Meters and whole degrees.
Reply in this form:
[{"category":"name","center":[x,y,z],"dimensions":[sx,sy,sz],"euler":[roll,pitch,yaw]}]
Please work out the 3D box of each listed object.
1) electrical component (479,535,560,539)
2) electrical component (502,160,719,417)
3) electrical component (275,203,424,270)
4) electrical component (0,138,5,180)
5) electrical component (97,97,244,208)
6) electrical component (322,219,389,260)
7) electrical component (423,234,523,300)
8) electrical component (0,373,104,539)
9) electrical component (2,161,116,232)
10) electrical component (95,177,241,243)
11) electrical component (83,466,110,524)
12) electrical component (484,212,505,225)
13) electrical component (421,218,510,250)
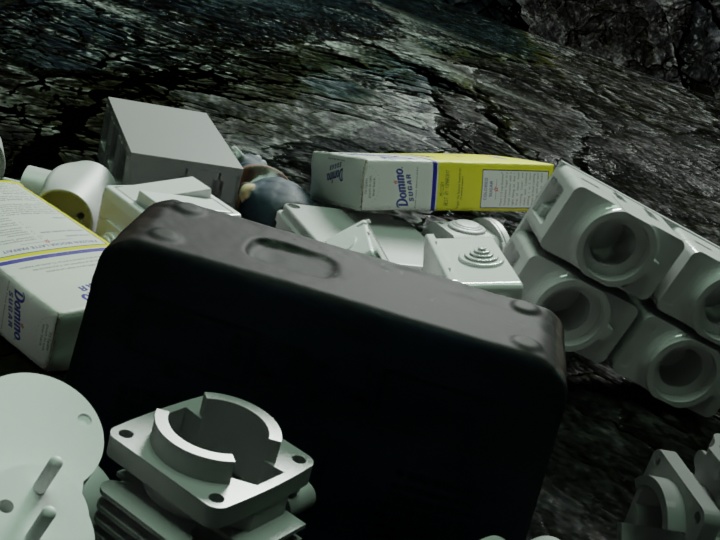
[{"category":"electrical component","center":[0.064,0.151,0.446],"dimensions":[0.095,0.053,0.059],"euler":[-6,29,-45]},{"category":"electrical component","center":[0.196,0.018,0.757],"dimensions":[0.186,0.105,0.060],"euler":[26,19,-14]},{"category":"electrical component","center":[0.000,0.000,0.790],"dimensions":[0.109,0.056,0.108],"euler":[5,23,-27]},{"category":"electrical component","center":[-0.294,-0.086,0.806],"dimensions":[0.055,0.055,0.047],"euler":[8,18,-20]},{"category":"electrical component","center":[-0.161,-0.086,0.889],"dimensions":[0.089,0.061,0.150],"euler":[7,22,-23]},{"category":"electrical component","center":[0.002,0.028,0.689],"dimensions":[0.061,0.096,0.061],"euler":[-28,22,7]},{"category":"electrical component","center":[0.071,0.031,0.703],"dimensions":[0.048,0.099,0.099],"euler":[-1,22,-7]},{"category":"electrical component","center":[-0.117,0.092,0.369],"dimensions":[0.052,0.073,0.138],"euler":[19,42,-24]},{"category":"electrical component","center":[-0.225,-0.053,0.782],"dimensions":[0.079,0.044,0.077],"euler":[14,20,-5]},{"category":"electrical component","center":[-0.140,-0.028,0.755],"dimensions":[0.096,0.061,0.062],"euler":[-5,29,-44]},{"category":"electrical component","center":[-0.135,0.107,0.437],"dimensions":[0.044,0.044,0.065],"euler":[23,26,19]},{"category":"electrical component","center":[0.105,-0.018,0.905],"dimensions":[0.043,0.062,0.043],"euler":[14,20,-5]},{"category":"electrical component","center":[0.079,0.000,0.818],"dimensions":[0.051,0.080,0.080],"euler":[0,25,-25]}]
